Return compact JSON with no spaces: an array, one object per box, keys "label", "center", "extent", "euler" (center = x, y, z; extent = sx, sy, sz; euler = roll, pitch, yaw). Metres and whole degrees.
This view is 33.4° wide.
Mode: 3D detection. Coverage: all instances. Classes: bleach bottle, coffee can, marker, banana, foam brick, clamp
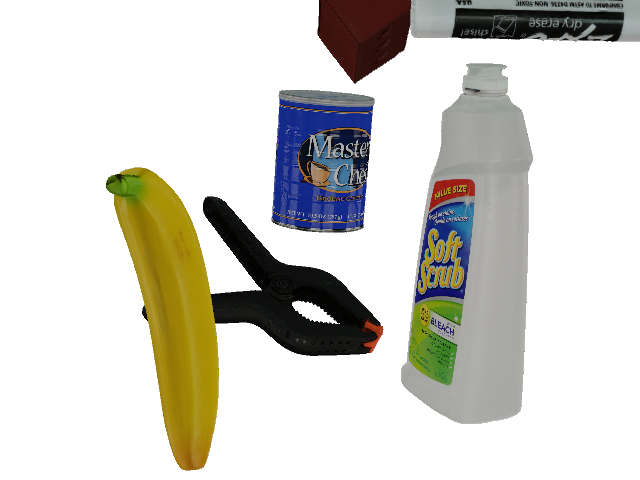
[{"label":"bleach bottle","center":[0.108,-0.001,0.770],"extent":[0.068,0.251,0.103],"euler":[-6,17,-23]},{"label":"coffee can","center":[0.002,-0.087,1.151],"extent":[0.103,0.140,0.103],"euler":[4,12,-1]},{"label":"marker","center":[0.095,-0.086,0.410],"extent":[0.121,0.020,0.020],"euler":[1,0,-1]},{"label":"banana","center":[-0.086,0.035,0.592],"extent":[0.037,0.198,0.069],"euler":[2,33,19]},{"label":"foam brick","center":[0.033,-0.166,0.807],"extent":[0.053,0.051,0.078],"euler":[-34,-11,-8]},{"label":"clamp","center":[-0.048,0.055,0.962],"extent":[0.210,0.036,0.164],"euler":[28,45,4]}]
